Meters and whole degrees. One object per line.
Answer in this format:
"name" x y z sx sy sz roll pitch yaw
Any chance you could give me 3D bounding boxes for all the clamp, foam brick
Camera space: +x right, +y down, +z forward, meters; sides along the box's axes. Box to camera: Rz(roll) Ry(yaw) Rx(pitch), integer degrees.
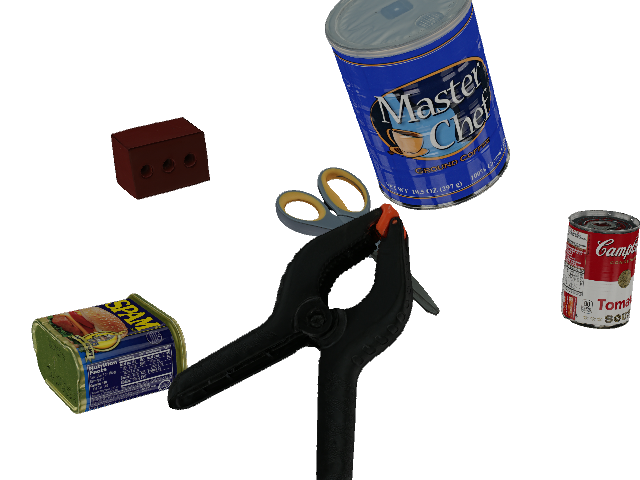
"clamp" 0.006 0.061 0.607 0.120 0.171 0.039 38 -7 19
"foam brick" -0.154 -0.079 1.021 0.078 0.053 0.051 -18 31 -23

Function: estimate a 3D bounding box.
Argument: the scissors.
"scissors" 0.023 0.003 0.924 0.096 0.016 0.202 -11 43 -12

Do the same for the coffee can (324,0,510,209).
"coffee can" 0.072 -0.108 0.766 0.103 0.140 0.103 -14 39 11

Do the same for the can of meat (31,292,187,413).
"can of meat" -0.160 0.084 0.802 0.083 0.057 0.102 -12 21 -31

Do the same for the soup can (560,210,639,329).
"soup can" 0.274 0.028 1.051 0.068 0.102 0.068 1 18 0
